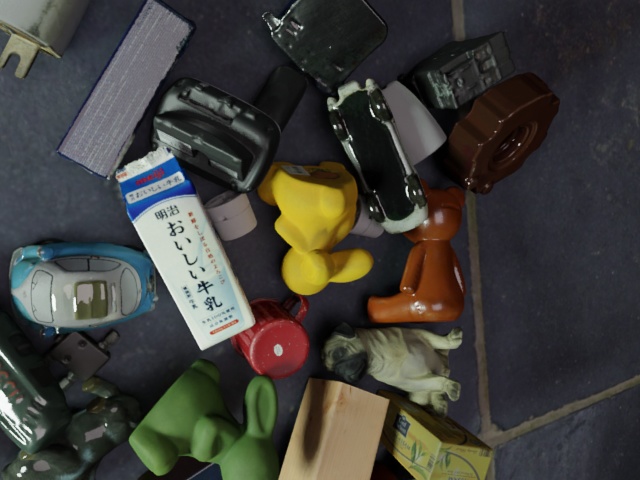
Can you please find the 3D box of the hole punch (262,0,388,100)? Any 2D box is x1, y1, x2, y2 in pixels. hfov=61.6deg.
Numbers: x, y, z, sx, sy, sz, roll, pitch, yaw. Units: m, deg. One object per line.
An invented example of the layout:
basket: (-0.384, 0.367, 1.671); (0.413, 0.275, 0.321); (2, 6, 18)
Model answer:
hole punch: (0.009, -0.266, 0.673); (0.116, 0.092, 0.142); (-40, 118, 21)

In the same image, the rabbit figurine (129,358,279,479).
rabbit figurine: (-0.116, 0.238, 0.651); (0.170, 0.121, 0.159); (38, 61, 3)

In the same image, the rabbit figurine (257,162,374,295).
rabbit figurine: (-0.001, -0.002, 0.685); (0.122, 0.163, 0.173); (-4, 119, -34)

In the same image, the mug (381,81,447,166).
mug: (0.099, -0.152, 0.730); (0.109, 0.081, 0.107); (-34, 100, -2)

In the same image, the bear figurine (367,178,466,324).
bear figurine: (0.142, 0.020, 0.767); (0.120, 0.132, 0.195); (3, 77, -37)

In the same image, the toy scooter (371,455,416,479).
toy scooter: (0.092, 0.399, 0.822); (0.184, 0.075, 0.135); (0, 97, -17)

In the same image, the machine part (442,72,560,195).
machine part: (0.254, -0.144, 0.753); (0.179, 0.056, 0.179); (-29, 150, -19)

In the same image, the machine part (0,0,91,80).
machine part: (-0.266, -0.280, 0.551); (0.079, 0.079, 0.243); (26, 89, -24)

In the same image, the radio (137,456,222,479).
radio: (-0.146, 0.392, 0.726); (0.131, 0.073, 0.229); (-26, 107, -15)

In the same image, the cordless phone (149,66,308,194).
cordless phone: (-0.103, -0.160, 0.645); (0.147, 0.088, 0.184); (27, 65, 1)

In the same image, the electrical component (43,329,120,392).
electrical component: (-0.290, 0.135, 0.645); (0.094, 0.021, 0.063); (-44, 112, -9)

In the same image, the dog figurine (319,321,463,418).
dog figurine: (0.096, 0.178, 0.783); (0.191, 0.172, 0.121); (7, 54, 5)

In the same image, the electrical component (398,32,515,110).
electrical component: (0.191, -0.231, 0.728); (0.134, 0.115, 0.058); (-36, 115, -13)

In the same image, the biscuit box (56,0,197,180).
biscuit box: (-0.214, -0.168, 0.601); (0.062, 0.059, 0.202); (31, 87, -23)

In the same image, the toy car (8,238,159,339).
toy car: (-0.262, 0.058, 0.600); (0.162, 0.103, 0.109); (1, 100, -21)

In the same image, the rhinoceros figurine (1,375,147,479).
rhinoceros figurine: (-0.299, 0.253, 0.641); (0.190, 0.073, 0.112); (-41, 123, -13)

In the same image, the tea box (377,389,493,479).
tea box: (0.152, 0.286, 0.775); (0.098, 0.170, 0.068); (17, 93, -23)

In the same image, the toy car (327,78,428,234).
toy car: (0.075, -0.104, 0.684); (0.073, 0.056, 0.201); (-23, 98, 15)

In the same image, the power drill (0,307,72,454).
power drill: (-0.394, 0.164, 0.566); (0.232, 0.086, 0.207); (43, 81, 2)
